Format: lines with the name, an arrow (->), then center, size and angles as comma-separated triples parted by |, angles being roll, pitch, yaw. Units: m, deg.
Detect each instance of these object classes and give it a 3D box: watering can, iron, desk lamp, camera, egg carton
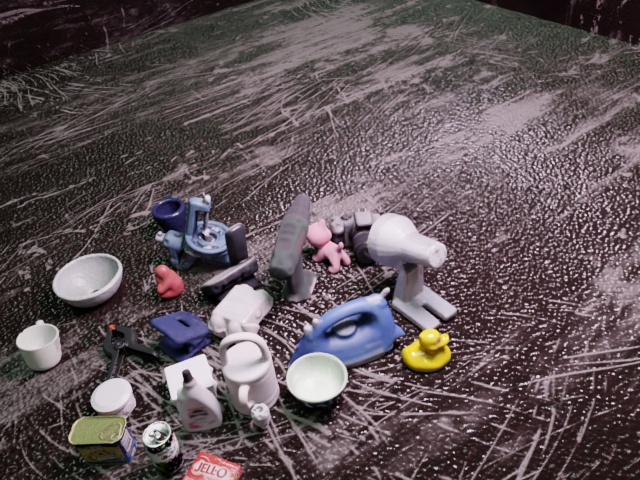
watering can -> -0.144, 0.243, 1.127 | 0.101, 0.194, 0.172 | -18, 41, -14
iron -> 0.045, 0.188, 1.209 | 0.259, 0.142, 0.118 | -19, 42, -15
desk lamp -> 0.209, 0.063, 1.281 | 0.118, 0.214, 0.202 | -31, 46, -26
camera -> 0.098, -0.010, 1.469 | 0.143, 0.101, 0.136 | -6, 40, 0
egg carton -> -0.180, 0.169, 1.317 | 0.107, 0.069, 0.150 | 15, 44, 23

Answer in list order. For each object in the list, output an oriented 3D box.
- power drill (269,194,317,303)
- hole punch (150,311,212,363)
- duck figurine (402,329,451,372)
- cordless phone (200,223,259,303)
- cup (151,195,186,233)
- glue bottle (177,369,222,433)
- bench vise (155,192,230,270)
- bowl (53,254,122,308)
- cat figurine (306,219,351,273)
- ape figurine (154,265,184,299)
power drill -> -0.058, 0.033, 1.354 | 0.075, 0.209, 0.230 | 4, 41, 13
hole punch -> -0.309, 0.202, 1.278 | 0.108, 0.091, 0.101 | 26, 49, 32
duck figurine -> 0.222, 0.222, 1.190 | 0.104, 0.086, 0.077 | -8, 40, -2
cordless phone -> -0.225, 0.052, 1.372 | 0.148, 0.185, 0.093 | -35, 48, -30
cup -> -0.415, -0.063, 1.603 | 0.092, 0.095, 0.117 | -12, 40, -7
glue bottle -> -0.237, 0.301, 1.086 | 0.078, 0.173, 0.037 | -12, 40, -6
bench vise -> -0.318, -0.015, 1.436 | 0.207, 0.220, 0.121 | -10, 40, -5
bowl -> -0.569, 0.114, 1.429 | 0.167, 0.075, 0.167 | -4, 40, 3
cat figurine -> 0.013, 0.005, 1.449 | 0.127, 0.118, 0.067 | 29, 51, 35
ape figurine -> -0.380, 0.098, 1.410 | 0.076, 0.092, 0.078 | 7, 42, 16
